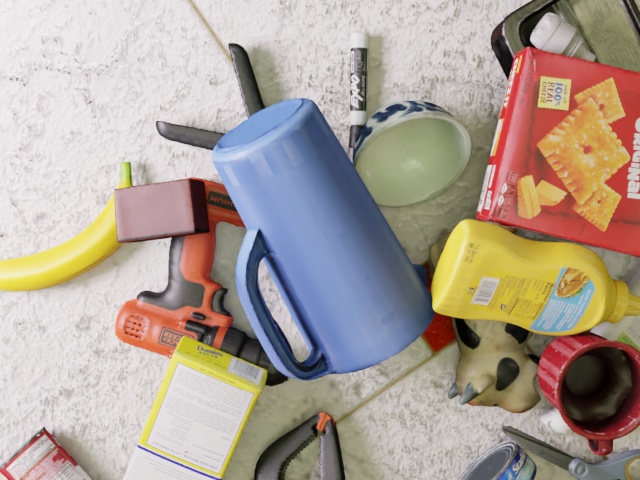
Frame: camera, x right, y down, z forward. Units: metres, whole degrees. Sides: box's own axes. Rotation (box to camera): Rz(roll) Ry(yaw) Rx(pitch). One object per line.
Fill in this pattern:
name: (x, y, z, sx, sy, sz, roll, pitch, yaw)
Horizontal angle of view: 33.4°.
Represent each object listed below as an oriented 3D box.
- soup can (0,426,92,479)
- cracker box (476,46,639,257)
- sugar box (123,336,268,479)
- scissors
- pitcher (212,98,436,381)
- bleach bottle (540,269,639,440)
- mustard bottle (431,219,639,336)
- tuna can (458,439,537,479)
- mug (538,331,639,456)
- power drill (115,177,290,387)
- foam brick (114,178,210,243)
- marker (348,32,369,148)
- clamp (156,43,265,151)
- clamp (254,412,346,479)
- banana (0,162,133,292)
soup can: (-0.268, 0.247, 1.068, 0.068, 0.068, 0.102, -42, 91, 1)
cracker box: (0.268, -0.073, 0.986, 0.213, 0.072, 0.164, 13, 93, 0)
sugar box: (-0.126, 0.190, 1.051, 0.093, 0.048, 0.176, 24, 114, -2)
scissors: (0.274, 0.217, 1.065, 0.096, 0.016, 0.201, -47, 107, -8)
pitcher: (-0.007, 0.001, 0.990, 0.145, 0.149, 0.243, -23, 110, 17)
bleach bottle: (0.314, 0.097, 1.065, 0.251, 0.068, 0.102, -45, 90, 3)
mustard bottle: (0.206, 0.043, 0.981, 0.191, 0.058, 0.096, 12, 127, -8)
tuna can: (0.172, 0.239, 1.056, 0.086, 0.086, 0.034, -43, 92, 1)
mug: (0.255, 0.143, 0.997, 0.093, 0.081, 0.117, -11, 97, -3)
power drill: (-0.096, 0.041, 1.068, 0.184, 0.057, 0.187, 17, 91, 0)
foam brick: (-0.150, -0.027, 1.015, 0.078, 0.053, 0.051, -8, 89, 10)
marker: (0.039, -0.149, 1.082, 0.020, 0.020, 0.121, 1, 91, 0)
clamp: (-0.065, -0.113, 1.075, 0.171, 0.039, 0.120, 34, 96, -6)
clamp: (-0.043, 0.270, 1.071, 0.165, 0.036, 0.210, 15, 79, 13)
banana: (-0.253, 0.005, 1.081, 0.198, 0.037, 0.070, -36, 72, 0)
